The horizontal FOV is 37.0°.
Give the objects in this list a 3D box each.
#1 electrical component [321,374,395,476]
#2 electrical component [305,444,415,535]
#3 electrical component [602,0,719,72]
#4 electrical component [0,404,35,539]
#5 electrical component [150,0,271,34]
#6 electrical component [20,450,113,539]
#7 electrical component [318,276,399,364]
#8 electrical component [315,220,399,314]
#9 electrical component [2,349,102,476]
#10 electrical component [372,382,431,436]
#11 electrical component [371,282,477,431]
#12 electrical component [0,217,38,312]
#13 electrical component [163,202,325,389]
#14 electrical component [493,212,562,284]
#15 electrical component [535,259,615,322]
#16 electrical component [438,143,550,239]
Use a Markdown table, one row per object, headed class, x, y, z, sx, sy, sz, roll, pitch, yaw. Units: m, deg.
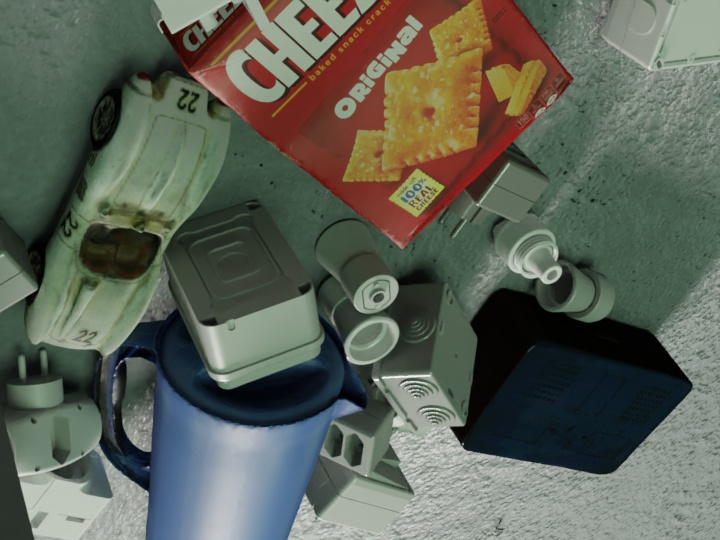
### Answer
| class | x | y | z | sx | sy | sz | roll | pitch | yaw |
| --- | --- | --- | --- | --- | --- | --- | --- | --- | --- |
| electrical component | -0.010 | 0.110 | 0.861 | 0.075 | 0.083 | 0.047 | -48 | 153 | -46 |
| electrical component | 0.001 | 0.182 | 0.932 | 0.096 | 0.061 | 0.061 | 26 | 111 | -42 |
| electrical component | 0.225 | -0.183 | 0.751 | 0.096 | 0.061 | 0.061 | -13 | 133 | -31 |
| electrical component | -0.266 | 0.118 | 0.632 | 0.060 | 0.186 | 0.105 | -48 | 134 | 14 |
| electrical component | -0.092 | -0.171 | 0.530 | 0.063 | 0.121 | 0.078 | -30 | 136 | -1 |
| electrical component | -0.232 | 0.153 | 0.780 | 0.089 | 0.050 | 0.055 | 24 | 114 | -41 |
| electrical component | -0.004 | 0.033 | 0.797 | 0.044 | 0.065 | 0.044 | -16 | 133 | -18 |
| electrical component | 0.000 | 0.000 | 0.771 | 0.044 | 0.065 | 0.044 | -16 | 133 | -18 |
| electrical component | -0.221 | 0.094 | 0.734 | 0.077 | 0.043 | 0.079 | -13 | 102 | -57 |
| electrical component | 0.040 | 0.109 | 0.904 | 0.055 | 0.048 | 0.066 | 18 | 119 | -47 |
| electrical component | 0.054 | 0.067 | 0.836 | 0.048 | 0.099 | 0.099 | -5 | 142 | 24 |
| electrical component | -0.250 | -0.003 | 0.636 | 0.083 | 0.047 | 0.075 | -32 | 136 | -2 |
| electrical component | -0.079 | 0.015 | 0.705 | 0.078 | 0.113 | 0.057 | -20 | 132 | -15 |
| electrical component | 0.134 | -0.015 | 0.838 | 0.043 | 0.062 | 0.043 | -16 | 133 | -18 |
| electrical component | 0.182 | 0.019 | 0.908 | 0.055 | 0.045 | 0.045 | 16 | 118 | -39 |
| electrical component | 0.083 | -0.058 | 0.769 | 0.047 | 0.065 | 0.076 | 19 | 116 | -40 |
